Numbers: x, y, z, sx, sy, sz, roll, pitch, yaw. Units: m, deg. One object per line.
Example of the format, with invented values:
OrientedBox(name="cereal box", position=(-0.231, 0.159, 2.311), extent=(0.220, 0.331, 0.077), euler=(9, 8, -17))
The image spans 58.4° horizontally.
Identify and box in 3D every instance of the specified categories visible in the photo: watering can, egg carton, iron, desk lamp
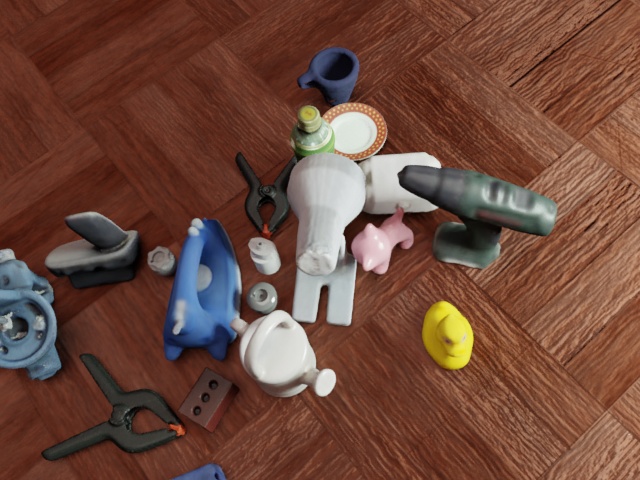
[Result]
OrientedBox(name="watering can", position=(-0.057, 0.161, 0.819), extent=(0.172, 0.101, 0.194), euler=(9, -23, 9))
OrientedBox(name="egg carton", position=(0.137, -0.094, 0.986), extent=(0.150, 0.107, 0.069), euler=(-5, -25, 3))
OrientedBox(name="iron", position=(-0.195, 0.055, 0.908), extent=(0.118, 0.258, 0.141), euler=(-2, -25, 5))
OrientedBox(name="desk lamp", position=(0.008, 0.003, 0.874), extent=(0.118, 0.203, 0.214), euler=(2, -24, 7))

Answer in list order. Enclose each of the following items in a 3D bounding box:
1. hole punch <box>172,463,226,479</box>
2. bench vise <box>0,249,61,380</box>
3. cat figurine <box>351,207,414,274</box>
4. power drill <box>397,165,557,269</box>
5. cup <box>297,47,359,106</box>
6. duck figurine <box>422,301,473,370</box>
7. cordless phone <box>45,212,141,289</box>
OrientedBox(name="hole punch", position=(-0.171, 0.372, 0.790), extent=(0.101, 0.108, 0.091), euler=(-26, -24, -6))
OrientedBox(name="bench vise", position=(-0.489, 0.103, 0.870), extent=(0.121, 0.207, 0.220), euler=(-39, -22, -12))
OrientedBox(name="cat figurine", position=(0.096, 0.000, 0.921), extent=(0.067, 0.128, 0.118), euler=(37, -16, 19))
OrientedBox(name="power drill", position=(0.228, -0.034, 0.874), extent=(0.229, 0.075, 0.208), euler=(10, -23, 10))
OrientedBox(name="cup", position=(0.017, -0.292, 1.072), extent=(0.118, 0.091, 0.095), euler=(-22, -25, -5))
OrientedBox(name="duck figurine", position=(0.196, 0.138, 0.867), extent=(0.077, 0.104, 0.086), euler=(-11, -25, 0))
OrientedBox(name="cordless phone", position=(-0.385, 0.002, 0.925), extent=(0.147, 0.094, 0.185), euler=(-14, -25, -1))
